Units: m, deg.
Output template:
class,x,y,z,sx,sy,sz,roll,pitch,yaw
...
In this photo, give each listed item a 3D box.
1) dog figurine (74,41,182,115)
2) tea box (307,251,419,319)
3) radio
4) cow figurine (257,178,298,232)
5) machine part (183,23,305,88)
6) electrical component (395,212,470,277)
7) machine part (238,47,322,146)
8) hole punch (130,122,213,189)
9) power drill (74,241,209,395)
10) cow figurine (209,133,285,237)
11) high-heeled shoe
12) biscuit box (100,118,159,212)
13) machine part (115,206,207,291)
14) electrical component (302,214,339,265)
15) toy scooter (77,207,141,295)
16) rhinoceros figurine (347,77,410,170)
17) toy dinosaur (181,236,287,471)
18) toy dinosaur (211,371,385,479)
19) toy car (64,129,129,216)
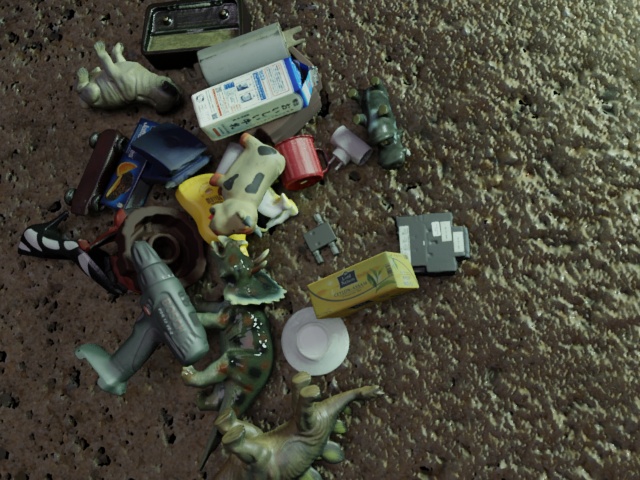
class,x,y,z,sx,sy,sz,roll,pitch,yaw
dog figurine,-0.410,-0.308,1.156,0.190,0.121,0.172,40,120,-2
tea box,0.076,0.083,0.954,0.170,0.098,0.068,-25,73,29
radio,-0.265,-0.450,1.167,0.230,0.073,0.131,-2,77,8
cow figurine,-0.125,-0.101,1.073,0.098,0.068,0.167,-35,74,6
machine part,-0.146,-0.353,1.038,0.243,0.079,0.079,-19,75,4
electrical component,0.208,0.011,0.998,0.134,0.058,0.115,-2,79,9
machine part,-0.111,-0.303,1.105,0.201,0.087,0.201,-45,75,-1
hole punch,-0.297,-0.171,1.069,0.116,0.092,0.142,12,39,30
power drill,-0.313,0.145,0.922,0.207,0.086,0.232,-40,81,-3
cow figurine,-0.135,-0.088,0.988,0.127,0.085,0.195,28,76,22
high-heeled shoe,-0.518,0.052,1.097,0.145,0.086,0.249,-42,74,6
biscuit box,-0.380,-0.151,1.126,0.063,0.059,0.202,21,81,13
machine part,-0.305,0.020,1.029,0.056,0.179,0.179,-29,69,46
electrical component,-0.002,-0.003,1.052,0.063,0.021,0.094,-27,75,3
toy scooter,-0.389,0.032,1.045,0.135,0.075,0.183,-16,86,-35
rhinoceros figurine,0.115,-0.223,1.044,0.073,0.112,0.190,-23,62,20
toy dinosaur,-0.149,0.199,0.988,0.192,0.131,0.404,-8,83,8
toy dinosaur,-0.095,0.374,0.905,0.471,0.105,0.198,-28,104,1
toy car,-0.470,-0.142,1.142,0.089,0.053,0.202,11,75,16
